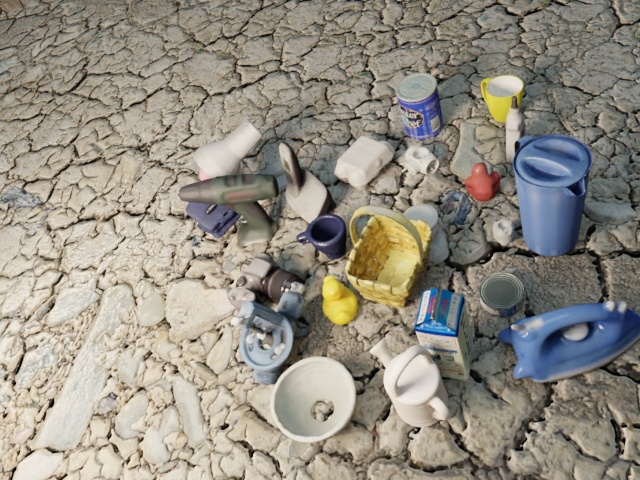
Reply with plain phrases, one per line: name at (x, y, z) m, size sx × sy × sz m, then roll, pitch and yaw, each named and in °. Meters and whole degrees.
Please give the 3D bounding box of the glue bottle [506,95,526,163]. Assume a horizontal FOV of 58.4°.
glue bottle at (0.443, -0.258, 1.302) m, size 0.037 × 0.173 × 0.078 m, roll 8°, pitch 57°, yaw 26°

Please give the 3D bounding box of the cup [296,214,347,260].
cup at (0.012, 0.005, 1.312) m, size 0.117 × 0.095 × 0.091 m, roll -13°, pitch 50°, yaw 11°

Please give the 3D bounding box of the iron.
iron at (0.450, 0.153, 1.002) m, size 0.258 × 0.142 × 0.118 m, roll -18°, pitch 50°, yaw 7°

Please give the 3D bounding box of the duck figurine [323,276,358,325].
duck figurine at (0.035, 0.122, 1.218) m, size 0.077 × 0.086 × 0.104 m, roll -23°, pitch 49°, yaw 3°

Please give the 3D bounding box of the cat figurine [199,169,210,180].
cat figurine at (-0.283, -0.187, 1.557) m, size 0.067 × 0.118 × 0.128 m, roll 4°, pitch 55°, yaw 23°

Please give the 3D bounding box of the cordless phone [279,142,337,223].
cordless phone at (-0.043, -0.141, 1.386) m, size 0.094 × 0.185 × 0.147 m, roll -39°, pitch 50°, yaw -11°

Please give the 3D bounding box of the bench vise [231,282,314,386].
bench vise at (-0.107, 0.161, 1.152) m, size 0.121 × 0.220 × 0.207 m, roll -2°, pitch 53°, yaw 19°

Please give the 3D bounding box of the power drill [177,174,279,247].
power drill at (-0.196, -0.077, 1.379) m, size 0.229 × 0.209 × 0.075 m, roll -14°, pitch 50°, yaw 10°

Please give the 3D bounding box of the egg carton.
egg carton at (0.114, -0.197, 1.448) m, size 0.107 × 0.070 × 0.150 m, roll 29°, pitch 68°, yaw 35°

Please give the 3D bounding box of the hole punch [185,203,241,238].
hole punch at (-0.275, -0.076, 1.485) m, size 0.100 × 0.091 × 0.109 m, roll 26°, pitch 66°, yaw 34°

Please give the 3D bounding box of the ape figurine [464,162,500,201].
ape figurine at (0.365, -0.139, 1.293) m, size 0.077 × 0.092 × 0.076 m, roll 1°, pitch 54°, yaw 22°

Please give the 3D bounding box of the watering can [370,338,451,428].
watering can at (0.156, 0.245, 1.006) m, size 0.172 × 0.194 × 0.101 m, roll 16°, pitch 61°, yaw 30°

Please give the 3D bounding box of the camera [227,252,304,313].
camera at (-0.117, 0.103, 1.280) m, size 0.136 × 0.101 × 0.143 m, roll 16°, pitch 61°, yaw 30°

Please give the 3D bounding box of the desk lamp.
desk lamp at (-0.193, -0.194, 1.465) m, size 0.203 × 0.214 × 0.117 m, roll -33°, pitch 50°, yaw -6°

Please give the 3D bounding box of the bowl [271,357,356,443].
bowl at (-0.004, 0.313, 1.092) m, size 0.167 × 0.075 × 0.167 m, roll -10°, pitch 51°, yaw 13°
